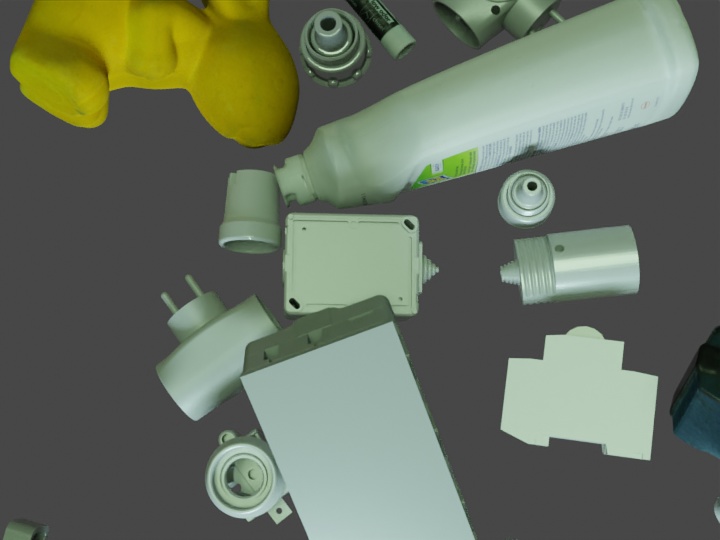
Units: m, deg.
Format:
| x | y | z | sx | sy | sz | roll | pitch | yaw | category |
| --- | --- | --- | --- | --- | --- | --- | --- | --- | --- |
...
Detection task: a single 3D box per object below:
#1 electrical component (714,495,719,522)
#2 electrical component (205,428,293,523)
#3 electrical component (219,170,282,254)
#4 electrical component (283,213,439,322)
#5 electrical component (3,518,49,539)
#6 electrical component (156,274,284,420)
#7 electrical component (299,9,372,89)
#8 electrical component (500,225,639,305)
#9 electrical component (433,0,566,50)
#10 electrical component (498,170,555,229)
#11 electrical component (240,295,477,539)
| x | y | z | sx | sy | sz | roll | pitch | yaw | category |
| --- | --- | --- | --- | --- | --- | --- | --- | --- | --- |
| 0.255 | 0.166 | 0.630 | 0.059 | 0.053 | 0.095 | -31 | 81 | 0 | electrical component |
| -0.067 | 0.126 | 0.658 | 0.048 | 0.055 | 0.066 | -38 | 81 | -1 | electrical component |
| -0.069 | -0.037 | 0.689 | 0.040 | 0.040 | 0.046 | 1 | 77 | 4 | electrical component |
| 0.000 | 0.000 | 0.672 | 0.096 | 0.061 | 0.061 | 1 | 83 | -4 | electrical component |
| -0.195 | 0.198 | 0.658 | 0.057 | 0.058 | 0.078 | 14 | 83 | 9 | electrical component |
| -0.095 | 0.040 | 0.678 | 0.077 | 0.043 | 0.079 | -36 | 81 | -1 | electrical component |
| -0.017 | -0.146 | 0.688 | 0.048 | 0.062 | 0.048 | -1 | 82 | 4 | electrical component |
| 0.128 | -0.002 | 0.667 | 0.081 | 0.043 | 0.043 | -6 | 82 | 3 | electrical component |
| 0.102 | -0.172 | 0.691 | 0.079 | 0.044 | 0.077 | 44 | 88 | 9 | electrical component |
| 0.104 | -0.046 | 0.666 | 0.035 | 0.061 | 0.035 | -1 | 83 | 4 | electrical component |
| 0.000 | 0.101 | 0.625 | 0.089 | 0.061 | 0.150 | -20 | 106 | 2 | electrical component |
